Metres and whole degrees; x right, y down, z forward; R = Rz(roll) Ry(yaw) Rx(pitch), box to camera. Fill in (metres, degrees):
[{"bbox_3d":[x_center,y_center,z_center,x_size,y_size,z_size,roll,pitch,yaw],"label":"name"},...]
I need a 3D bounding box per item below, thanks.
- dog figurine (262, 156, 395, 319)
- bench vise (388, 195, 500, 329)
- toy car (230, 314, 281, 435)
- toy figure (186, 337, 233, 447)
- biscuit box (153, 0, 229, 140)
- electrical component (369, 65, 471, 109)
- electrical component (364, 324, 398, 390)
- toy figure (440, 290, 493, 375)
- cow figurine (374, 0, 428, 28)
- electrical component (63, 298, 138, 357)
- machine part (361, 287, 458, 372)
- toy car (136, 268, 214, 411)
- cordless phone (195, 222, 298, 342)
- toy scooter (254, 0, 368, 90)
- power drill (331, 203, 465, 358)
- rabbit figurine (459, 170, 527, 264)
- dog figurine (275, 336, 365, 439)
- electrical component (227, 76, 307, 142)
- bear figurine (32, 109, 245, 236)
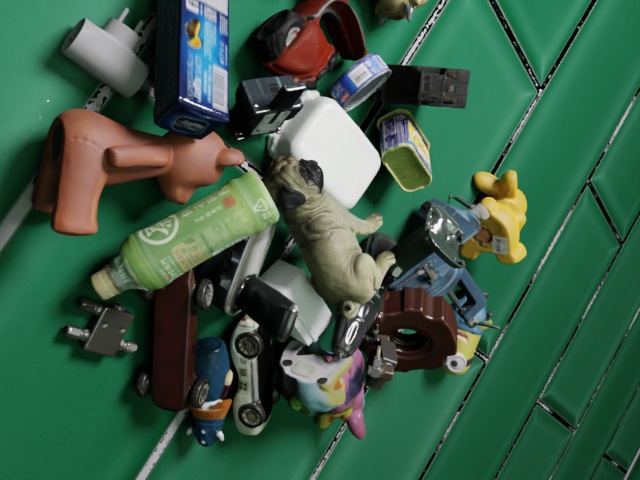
[{"bbox_3d":[-0.004,-0.002,0.701,0.121,0.172,0.190,-32,139,24],"label":"dog figurine"},{"bbox_3d":[0.229,0.052,0.946,0.223,0.129,0.240,-42,109,-10],"label":"bench vise"},{"bbox_3d":[-0.096,0.188,0.783,0.073,0.056,0.201,-44,136,-65],"label":"toy car"},{"bbox_3d":[-0.153,0.214,0.752,0.058,0.064,0.154,-14,113,-46],"label":"toy figure"},{"bbox_3d":[-0.135,-0.211,0.565,0.059,0.063,0.202,12,69,-41],"label":"biscuit box"},{"bbox_3d":[0.155,-0.230,0.807,0.134,0.115,0.058,-7,112,-35],"label":"electrical component"},{"bbox_3d":[0.090,0.183,0.840,0.045,0.102,0.078,23,122,-9],"label":"electrical component"},{"bbox_3d":[0.290,0.185,1.079,0.089,0.082,0.180,21,90,-39],"label":"toy figure"},{"bbox_3d":[0.087,-0.378,0.723,0.194,0.086,0.127,22,85,-43],"label":"cow figurine"},{"bbox_3d":[-0.260,0.108,0.659,0.094,0.021,0.063,31,85,-40],"label":"electrical component"},{"bbox_3d":[0.147,0.156,0.906,0.056,0.179,0.179,-78,147,-48],"label":"machine part"},{"bbox_3d":[-0.184,0.124,0.687,0.053,0.089,0.202,-44,140,-73],"label":"toy car"},{"bbox_3d":[-0.072,0.038,0.676,0.088,0.184,0.146,21,92,-36],"label":"cordless phone"},{"bbox_3d":[0.003,-0.263,0.705,0.184,0.075,0.135,-55,131,-15],"label":"toy scooter"},{"bbox_3d":[0.111,0.052,0.784,0.086,0.207,0.232,36,39,-12],"label":"power drill"},{"bbox_3d":[0.340,-0.055,1.034,0.173,0.122,0.162,-34,115,-41],"label":"rabbit figurine"},{"bbox_3d":[0.015,0.247,0.853,0.191,0.109,0.219,-51,140,-52],"label":"dog figurine"},{"bbox_3d":[-0.063,-0.169,0.653,0.075,0.119,0.048,-19,80,-29],"label":"electrical component"},{"bbox_3d":[-0.193,-0.073,0.591,0.196,0.120,0.131,6,105,-45],"label":"bear figurine"}]
